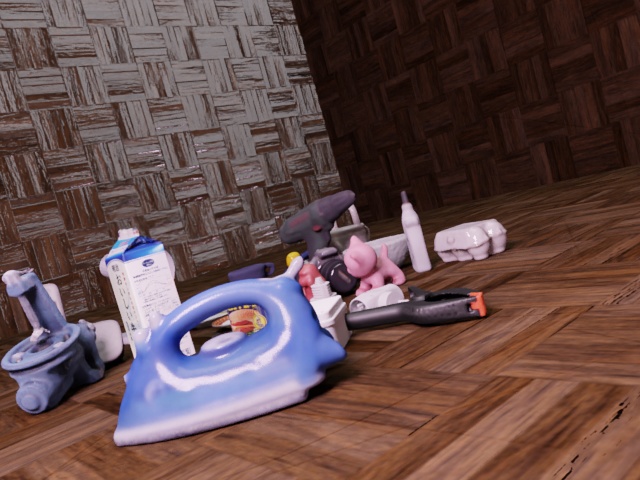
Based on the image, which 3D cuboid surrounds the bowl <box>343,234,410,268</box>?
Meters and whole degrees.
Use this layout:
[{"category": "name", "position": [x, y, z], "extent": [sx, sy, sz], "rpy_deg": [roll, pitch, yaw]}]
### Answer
[{"category": "bowl", "position": [0.140, 0.040, 1.332], "extent": [0.167, 0.075, 0.167], "rpy_deg": [-15, 3, 1]}]

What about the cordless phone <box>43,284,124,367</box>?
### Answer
[{"category": "cordless phone", "position": [-0.464, 0.164, 1.092], "extent": [0.148, 0.185, 0.094], "rpy_deg": [-17, 4, -19]}]

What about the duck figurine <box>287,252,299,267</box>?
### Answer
[{"category": "duck figurine", "position": [-0.070, 0.078, 1.597], "extent": [0.077, 0.086, 0.105], "rpy_deg": [-14, 4, 26]}]

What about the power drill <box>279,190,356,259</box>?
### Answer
[{"category": "power drill", "position": [0.012, 0.005, 1.357], "extent": [0.228, 0.208, 0.076], "rpy_deg": [-13, 4, 35]}]

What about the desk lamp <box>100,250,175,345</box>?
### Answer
[{"category": "desk lamp", "position": [-0.424, 0.125, 1.321], "extent": [0.202, 0.213, 0.118], "rpy_deg": [-13, 4, 35]}]

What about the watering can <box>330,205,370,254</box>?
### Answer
[{"category": "watering can", "position": [0.071, -0.013, 1.522], "extent": [0.100, 0.194, 0.173], "rpy_deg": [-14, 4, 23]}]

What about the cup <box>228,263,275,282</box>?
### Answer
[{"category": "cup", "position": [-0.154, 0.109, 1.377], "extent": [0.118, 0.095, 0.091], "rpy_deg": [-17, 4, -27]}]

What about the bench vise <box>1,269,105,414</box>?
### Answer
[{"category": "bench vise", "position": [-0.448, 0.151, 0.935], "extent": [0.121, 0.220, 0.207], "rpy_deg": [-16, 3, -11]}]

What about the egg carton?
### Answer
[{"category": "egg carton", "position": [0.312, 0.003, 1.200], "extent": [0.107, 0.069, 0.150], "rpy_deg": [-17, 4, -29]}]

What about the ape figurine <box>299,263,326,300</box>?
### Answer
[{"category": "ape figurine", "position": [-0.015, 0.089, 1.068], "extent": [0.076, 0.092, 0.077], "rpy_deg": [-17, 4, -30]}]

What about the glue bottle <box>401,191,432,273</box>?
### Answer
[{"category": "glue bottle", "position": [0.197, -0.020, 1.211], "extent": [0.037, 0.173, 0.078], "rpy_deg": [-15, 3, 4]}]

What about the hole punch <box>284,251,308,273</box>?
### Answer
[{"category": "hole punch", "position": [-0.039, 0.073, 1.478], "extent": [0.100, 0.091, 0.109], "rpy_deg": [-13, 4, 42]}]

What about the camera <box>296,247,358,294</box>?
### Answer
[{"category": "camera", "position": [0.012, 0.071, 1.187], "extent": [0.143, 0.101, 0.136], "rpy_deg": [-16, 3, -16]}]

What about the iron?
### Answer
[{"category": "iron", "position": [-0.110, 0.116, 0.617], "extent": [0.258, 0.141, 0.118], "rpy_deg": [-16, 3, -9]}]

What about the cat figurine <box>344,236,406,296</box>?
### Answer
[{"category": "cat figurine", "position": [0.096, 0.044, 1.099], "extent": [0.128, 0.118, 0.067], "rpy_deg": [-19, 5, -44]}]
